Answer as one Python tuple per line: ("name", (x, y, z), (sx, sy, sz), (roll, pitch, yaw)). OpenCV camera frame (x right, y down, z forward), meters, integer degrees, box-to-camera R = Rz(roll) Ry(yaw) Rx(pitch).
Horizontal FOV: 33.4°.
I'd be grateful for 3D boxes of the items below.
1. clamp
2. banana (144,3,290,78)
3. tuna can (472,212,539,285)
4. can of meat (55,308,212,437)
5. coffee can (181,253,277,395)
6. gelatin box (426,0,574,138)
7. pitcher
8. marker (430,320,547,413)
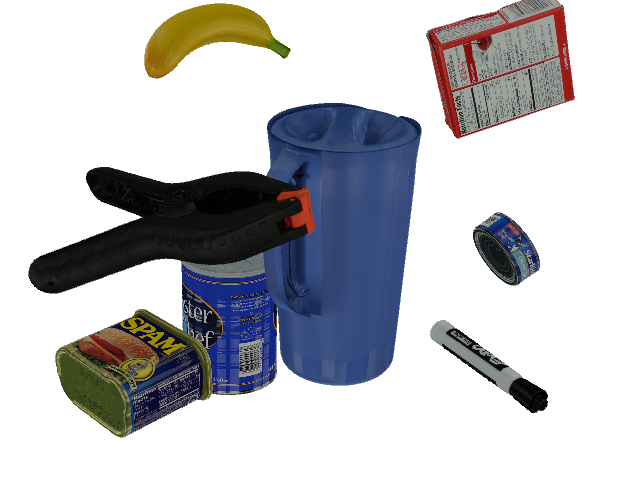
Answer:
("clamp", (-0.092, -0.007, 0.655), (0.172, 0.039, 0.120), (0, 42, 22))
("banana", (-0.108, -0.197, 1.029), (0.070, 0.037, 0.197), (44, 38, 20))
("tuna can", (0.220, 0.011, 1.272), (0.033, 0.086, 0.086), (-34, 8, -13))
("can of meat", (-0.152, 0.106, 0.862), (0.083, 0.057, 0.102), (-24, 35, -39))
("coffee can", (-0.095, 0.076, 1.124), (0.103, 0.140, 0.103), (2, 22, -1))
("gelatin box", (0.122, -0.118, 0.720), (0.089, 0.073, 0.030), (-18, 37, 1))
("pitcher", (0.012, 0.008, 0.958), (0.149, 0.243, 0.145), (-4, 25, -11))
("marker", (0.126, 0.094, 0.805), (0.020, 0.020, 0.121), (0, 23, -35))
